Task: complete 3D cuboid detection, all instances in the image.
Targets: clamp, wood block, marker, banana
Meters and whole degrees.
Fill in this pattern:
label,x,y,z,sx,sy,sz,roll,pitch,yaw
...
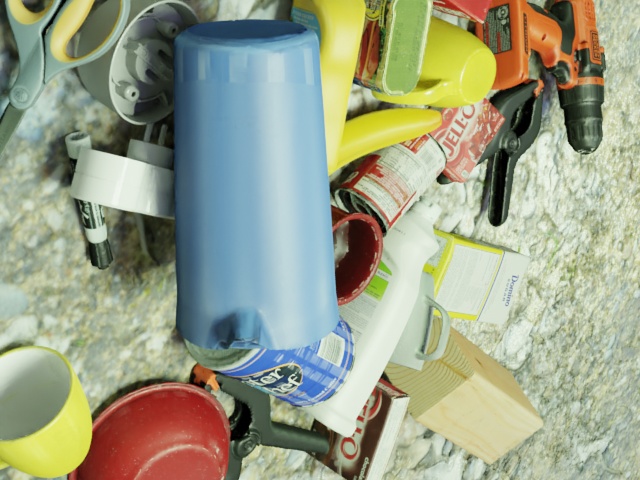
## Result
label,x,y,z,sx,sy,sz,roll,pitch,yaw
clamp,0.209,-0.101,1.213,0.171,0.039,0.120,-53,133,-9
wood block,0.172,0.182,1.263,0.090,0.091,0.205,-39,140,11
clamp,-0.086,0.207,1.070,0.164,0.036,0.210,-44,133,-16
marker,-0.185,-0.029,0.861,0.020,0.020,0.121,-28,128,-34
banana,0.029,-0.083,1.017,0.197,0.070,0.037,-36,150,-28

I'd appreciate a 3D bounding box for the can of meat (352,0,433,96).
label,x,y,z,sx,sy,sz,roll,pitch,yaw
can of meat,0.050,-0.188,0.974,0.057,0.084,0.102,-11,117,-42

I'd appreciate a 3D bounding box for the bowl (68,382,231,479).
label,x,y,z,sx,sy,sz,roll,pitch,yaw
bowl,-0.143,0.213,0.975,0.161,0.055,0.162,-15,120,-27

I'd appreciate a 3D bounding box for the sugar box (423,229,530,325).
label,x,y,z,sx,sy,sz,roll,pitch,yaw
sugar box,0.172,0.045,1.249,0.175,0.048,0.093,12,101,-52

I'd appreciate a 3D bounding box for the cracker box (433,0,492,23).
label,x,y,z,sx,sy,sz,roll,pitch,yaw
cracker box,0.102,-0.315,0.972,0.213,0.072,0.164,17,98,-50

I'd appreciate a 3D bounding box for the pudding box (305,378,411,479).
label,x,y,z,sx,sy,sz,roll,pitch,yaw
pudding box,0.040,0.199,1.156,0.039,0.090,0.113,1,109,-47

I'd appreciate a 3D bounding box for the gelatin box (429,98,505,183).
label,x,y,z,sx,sy,sz,roll,pitch,yaw
gelatin box,0.146,-0.117,1.134,0.073,0.030,0.089,39,78,-29

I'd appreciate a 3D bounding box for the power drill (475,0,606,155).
label,x,y,z,sx,sy,sz,roll,pitch,yaw
power drill,0.245,-0.189,1.156,0.187,0.057,0.184,2,80,-47

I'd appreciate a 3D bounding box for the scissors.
label,x,y,z,sx,sy,sz,roll,pitch,yaw
scissors,-0.222,-0.123,0.766,0.202,0.016,0.096,-42,95,11

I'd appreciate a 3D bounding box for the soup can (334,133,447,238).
label,x,y,z,sx,sy,sz,roll,pitch,yaw
soup can,0.072,-0.061,1.072,0.102,0.069,0.068,-48,137,-18

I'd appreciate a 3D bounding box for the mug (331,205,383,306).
label,x,y,z,sx,sy,sz,roll,pitch,yaw
mug,-0.007,0.001,1.012,0.117,0.082,0.093,35,84,-49

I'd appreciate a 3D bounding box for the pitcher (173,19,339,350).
label,x,y,z,sx,sy,sz,roll,pitch,yaw
pitcher,-0.053,-0.046,0.838,0.144,0.149,0.243,-17,116,-37

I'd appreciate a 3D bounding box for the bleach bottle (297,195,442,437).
label,x,y,z,sx,sy,sz,roll,pitch,yaw
bleach bottle,0.053,0.069,1.092,0.251,0.103,0.068,-57,146,-6

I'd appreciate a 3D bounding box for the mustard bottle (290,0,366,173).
label,x,y,z,sx,sy,sz,roll,pitch,yaw
mustard bottle,-0.001,-0.161,0.925,0.058,0.096,0.192,5,106,-22

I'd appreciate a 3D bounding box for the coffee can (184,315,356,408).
label,x,y,z,sx,sy,sz,roll,pitch,yaw
coffee can,-0.046,0.091,1.002,0.140,0.103,0.103,34,84,-49
